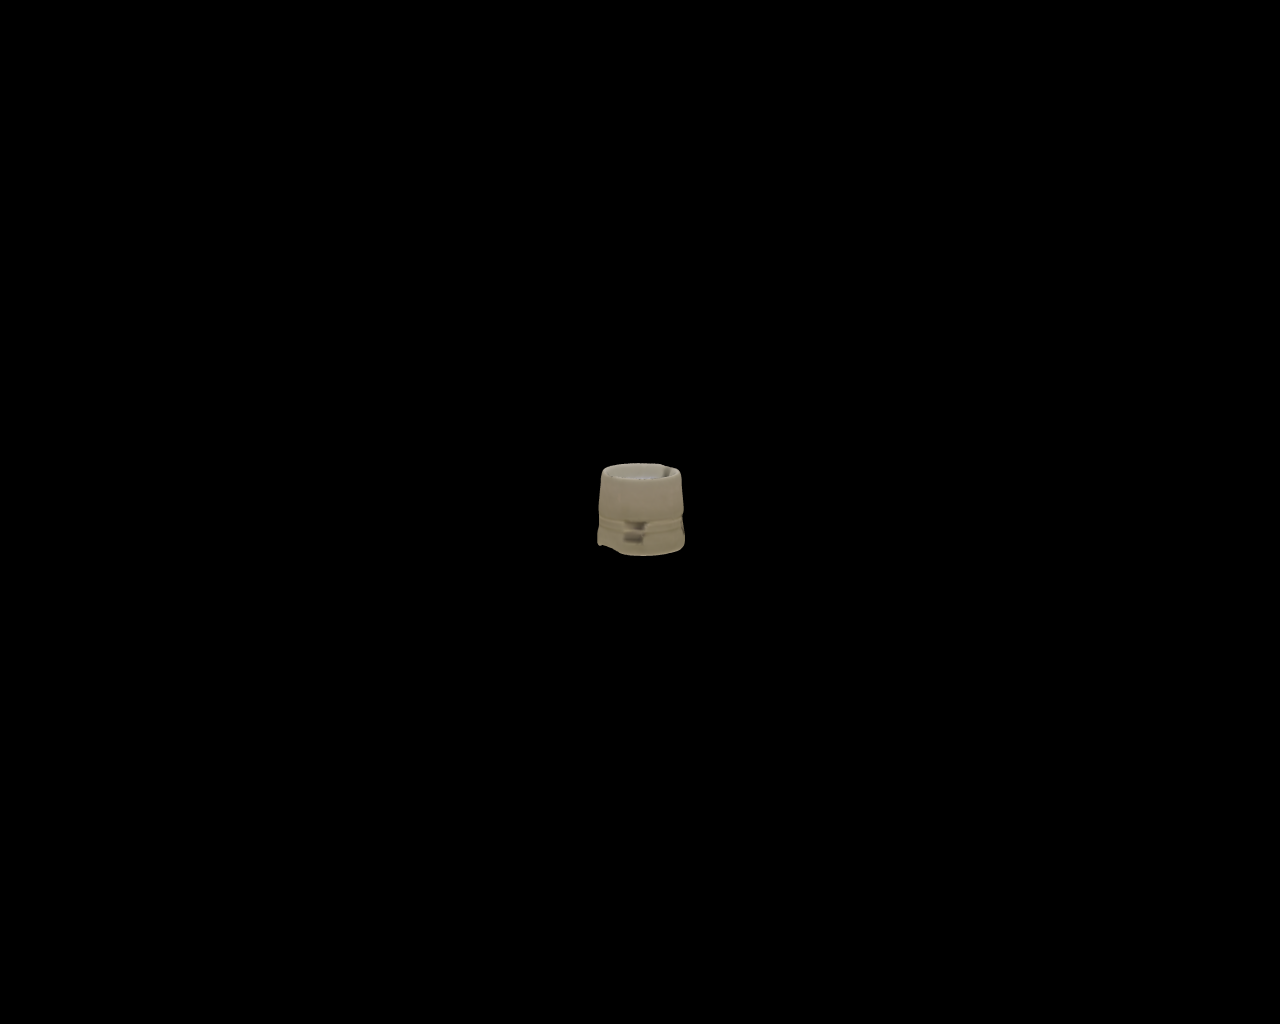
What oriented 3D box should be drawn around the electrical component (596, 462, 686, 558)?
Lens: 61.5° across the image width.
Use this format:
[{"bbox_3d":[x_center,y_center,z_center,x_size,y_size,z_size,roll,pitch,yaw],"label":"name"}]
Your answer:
[{"bbox_3d":[0.001,-0.003,0.650,0.055,0.047,0.055,0,14,0],"label":"electrical component"}]
